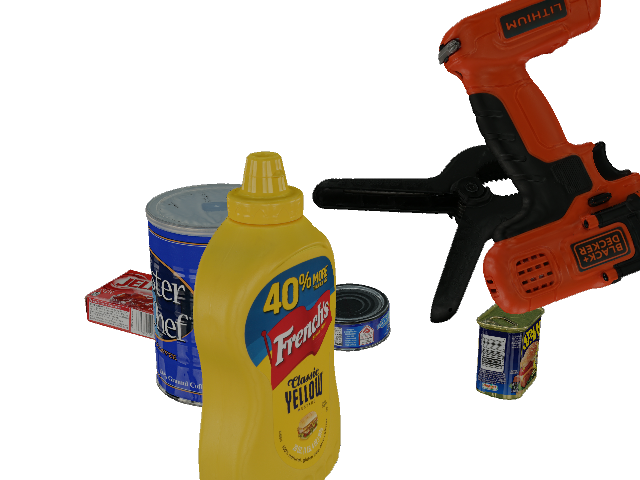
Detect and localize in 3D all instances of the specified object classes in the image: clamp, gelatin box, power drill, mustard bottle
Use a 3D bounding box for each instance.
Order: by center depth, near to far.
[{"bbox_3d":[-0.028,0.046,0.587,0.058,0.192,0.096,11,21,37],"label":"mustard bottle"},{"bbox_3d":[0.167,-0.066,0.663,0.184,0.187,0.057,-20,-2,-6],"label":"power drill"},{"bbox_3d":[0.121,-0.021,0.852,0.209,0.036,0.165,-20,50,-20],"label":"clamp"},{"bbox_3d":[-0.162,0.059,0.995,0.089,0.030,0.073,13,23,22],"label":"gelatin box"}]

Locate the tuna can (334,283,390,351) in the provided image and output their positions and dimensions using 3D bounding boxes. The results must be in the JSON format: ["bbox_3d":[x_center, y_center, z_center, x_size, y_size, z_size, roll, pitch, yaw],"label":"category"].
[{"bbox_3d":[0.029,0.078,1.097,0.086,0.034,0.086,-2,25,1],"label":"tuna can"}]

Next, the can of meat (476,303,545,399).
[{"bbox_3d":[0.210,0.122,1.191,0.058,0.084,0.101,8,14,25],"label":"can of meat"}]

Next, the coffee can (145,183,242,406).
[{"bbox_3d":[-0.075,0.039,0.798,0.103,0.140,0.103,0,20,0],"label":"coffee can"}]
